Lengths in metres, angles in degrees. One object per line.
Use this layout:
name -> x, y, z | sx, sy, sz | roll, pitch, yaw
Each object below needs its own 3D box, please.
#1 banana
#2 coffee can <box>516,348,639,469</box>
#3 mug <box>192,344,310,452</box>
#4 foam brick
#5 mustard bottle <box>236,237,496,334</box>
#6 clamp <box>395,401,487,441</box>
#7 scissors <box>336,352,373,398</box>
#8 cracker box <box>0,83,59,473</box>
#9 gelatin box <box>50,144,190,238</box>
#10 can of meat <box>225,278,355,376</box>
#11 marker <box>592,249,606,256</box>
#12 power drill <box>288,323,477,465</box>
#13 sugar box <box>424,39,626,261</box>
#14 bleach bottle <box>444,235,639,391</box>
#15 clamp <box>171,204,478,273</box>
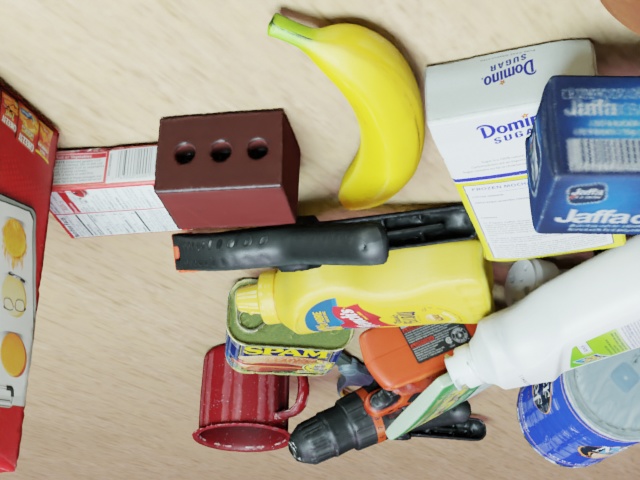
banana -> 0.028, -0.067, 0.612 | 0.070, 0.037, 0.197 | 17, 157, 21
coffee can -> 0.239, 0.135, 0.923 | 0.102, 0.103, 0.140 | 4, 159, -5
mug -> -0.060, 0.143, 0.984 | 0.117, 0.081, 0.093 | -18, 148, 34
foam brick -> -0.054, -0.041, 0.643 | 0.078, 0.053, 0.051 | -4, 153, 8
mustard bottle -> 0.031, 0.037, 0.793 | 0.192, 0.058, 0.096 | -5, 161, 12
clamp -> 0.089, 0.189, 1.120 | 0.171, 0.039, 0.120 | -2, 153, 7
scissors -> 0.047, 0.121, 1.012 | 0.096, 0.016, 0.201 | -4, 154, 7
cracker box -> -0.217, -0.001, 0.548 | 0.072, 0.213, 0.164 | -10, 152, 19
gelatin box -> -0.133, -0.031, 0.693 | 0.089, 0.030, 0.073 | -3, 155, 9
can of meat -> -0.028, 0.075, 0.875 | 0.102, 0.057, 0.084 | 4, 156, -6
marker -> 0.212, 0.029, 0.780 | 0.020, 0.020, 0.121 | -7, 137, 16
power drill -> 0.061, 0.122, 0.906 | 0.184, 0.057, 0.188 | -24, 159, -16
sugar box -> 0.127, -0.047, 0.636 | 0.093, 0.048, 0.176 | -8, 149, 16
bleach bottle -> 0.200, 0.041, 0.720 | 0.251, 0.068, 0.102 | -25, 148, 16
clamp -> -0.005, 0.001, 0.715 | 0.210, 0.036, 0.164 | -5, -178, 36
